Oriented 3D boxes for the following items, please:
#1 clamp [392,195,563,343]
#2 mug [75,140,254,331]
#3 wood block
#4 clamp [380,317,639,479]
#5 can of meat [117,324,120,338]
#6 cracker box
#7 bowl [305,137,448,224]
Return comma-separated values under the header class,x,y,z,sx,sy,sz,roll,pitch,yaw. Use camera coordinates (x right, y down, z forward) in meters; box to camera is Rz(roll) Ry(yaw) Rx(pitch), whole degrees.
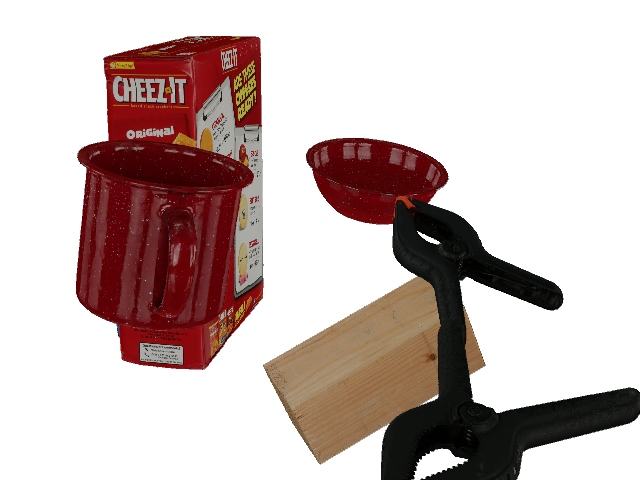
class,x,y,z,sx,sy,sz,roll,pitch,yaw
clamp,0.126,0.020,0.926,0.120,0.039,0.171,-8,47,-26
mug,-0.083,0.001,0.564,0.093,0.081,0.117,3,19,-22
wood block,0.057,0.133,1.133,0.206,0.091,0.090,-29,31,-9
clamp,0.101,0.126,0.747,0.209,0.036,0.165,-28,39,-36
can of meat,-0.161,0.034,0.970,0.057,0.084,0.102,-4,27,-3
cracker box,-0.094,-0.035,0.776,0.072,0.214,0.164,2,15,12
bowl,0.060,-0.062,1.205,0.162,0.055,0.162,7,26,-4
